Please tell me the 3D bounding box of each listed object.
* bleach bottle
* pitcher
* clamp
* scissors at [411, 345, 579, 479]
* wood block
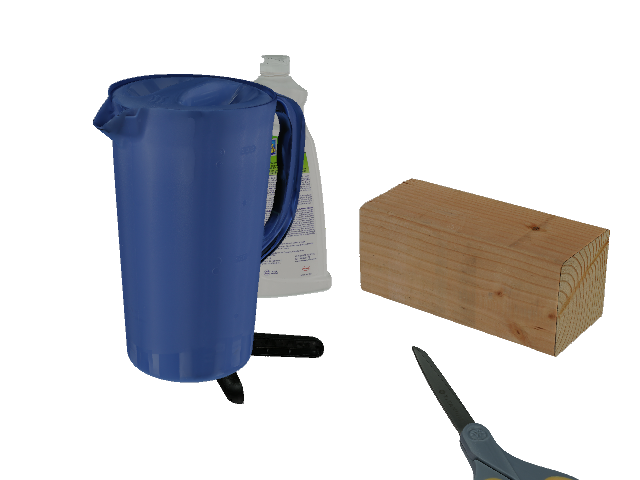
[{"bbox_3d":[-0.039,-0.069,1.130,0.102,0.251,0.068,-6,16,-23],"label":"bleach bottle"},{"bbox_3d":[-0.097,-0.013,0.886,0.149,0.243,0.145,5,21,6],"label":"pitcher"},{"bbox_3d":[-0.123,0.129,1.262,0.210,0.036,0.164,14,23,25],"label":"clamp"},{"bbox_3d":[0.115,0.127,0.645,0.096,0.016,0.202,1,32,-4],"label":"scissors"},{"bbox_3d":[0.143,0.018,0.967,0.206,0.090,0.090,18,32,36],"label":"wood block"}]
